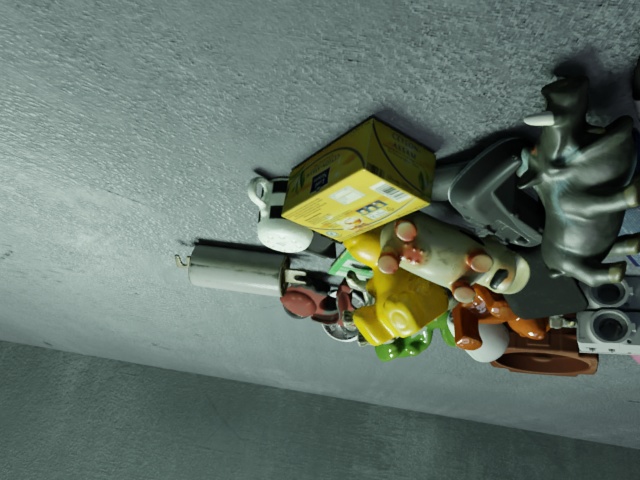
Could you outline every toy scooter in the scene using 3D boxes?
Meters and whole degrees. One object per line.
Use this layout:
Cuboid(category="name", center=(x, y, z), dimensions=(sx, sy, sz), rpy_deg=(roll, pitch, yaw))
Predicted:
Cuboid(category="toy scooter", center=(0.010, 0.109, 1.018), dimensions=(0.184, 0.075, 0.135), rpy_deg=(20, 142, 11))

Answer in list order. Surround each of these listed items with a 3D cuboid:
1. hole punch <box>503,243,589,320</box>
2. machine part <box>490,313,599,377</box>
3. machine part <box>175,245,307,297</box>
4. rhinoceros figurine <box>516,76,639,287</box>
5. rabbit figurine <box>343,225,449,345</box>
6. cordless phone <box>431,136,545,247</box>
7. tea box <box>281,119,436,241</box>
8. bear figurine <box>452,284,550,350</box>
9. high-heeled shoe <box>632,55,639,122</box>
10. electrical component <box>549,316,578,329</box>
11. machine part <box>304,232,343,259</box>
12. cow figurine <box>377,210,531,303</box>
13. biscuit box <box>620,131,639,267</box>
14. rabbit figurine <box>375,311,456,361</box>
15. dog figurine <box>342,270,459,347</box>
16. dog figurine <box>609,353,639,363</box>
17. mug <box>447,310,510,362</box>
Cuboid(category="hole punch", center=(0.306, 0.034, 0.739), dimensions=(0.142, 0.092, 0.115), rpy_deg=(-18, 112, 51))
Cuboid(category="machine part", center=(0.432, 0.201, 1.052), dimensions=(0.201, 0.087, 0.201), rpy_deg=(-1, 153, 25))
Cuboid(category="machine part", center=(-0.143, 0.055, 0.961), dimensions=(0.243, 0.079, 0.079), rpy_deg=(5, 157, 8))
Cuboid(category="rhinoceros figurine", center=(0.234, -0.050, 0.480), dimensions=(0.112, 0.073, 0.190), rpy_deg=(15, 130, 44))
Cuboid(category="rabbit figurine", center=(0.107, 0.038, 0.749), dimensions=(0.162, 0.173, 0.122), rpy_deg=(-30, 171, -23))
Cuboid(category="cordless phone", center=(0.183, -0.044, 0.621), dimensions=(0.146, 0.088, 0.184), rpy_deg=(25, 164, -35))
Cuboid(category="tea box", center=(0.040, -0.062, 0.625), dimensions=(0.098, 0.068, 0.170), rpy_deg=(24, 154, -29))
Cuboid(category="bear figurine", center=(0.312, 0.124, 0.870), dimensions=(0.196, 0.132, 0.120), rpy_deg=(26, 122, -18))
Cuboid(category="high-heeled shoe", center=(0.317, -0.054, 0.430), dimensions=(0.248, 0.145, 0.086), rpy_deg=(25, 152, -34))
Cuboid(category="electrical component", center=(0.365, 0.087, 0.809), dimensions=(0.045, 0.102, 0.078), rpy_deg=(0, 180, 30))
Cuboid(category="machine part", center=(-0.002, -0.002, 0.818), dimensions=(0.084, 0.039, 0.139), rpy_deg=(23, 161, -8))
Cuboid(category="cow figurine", center=(0.169, 0.018, 0.673), dimensions=(0.195, 0.127, 0.085), rpy_deg=(19, 113, -4))
Cuboid(category="biscuit box", center=(0.337, -0.036, 0.572), dimensions=(0.063, 0.059, 0.202), rpy_deg=(-11, 150, 43))
Cuboid(category="rabbit figurine", center=(0.200, 0.161, 1.024), dimensions=(0.159, 0.121, 0.170), rpy_deg=(17, 142, -24))
Cuboid(category="dog figurine", center=(0.153, 0.113, 0.893), dimensions=(0.191, 0.121, 0.172), rpy_deg=(-7, 157, 24))
Cuboid(category="dog figurine", center=(0.539, 0.149, 0.865), dimensions=(0.219, 0.108, 0.191), rpy_deg=(16, 157, -7))
Cuboid(category="mug", center=(0.284, 0.148, 0.961), dimensions=(0.107, 0.109, 0.081), rpy_deg=(39, 167, -31))
